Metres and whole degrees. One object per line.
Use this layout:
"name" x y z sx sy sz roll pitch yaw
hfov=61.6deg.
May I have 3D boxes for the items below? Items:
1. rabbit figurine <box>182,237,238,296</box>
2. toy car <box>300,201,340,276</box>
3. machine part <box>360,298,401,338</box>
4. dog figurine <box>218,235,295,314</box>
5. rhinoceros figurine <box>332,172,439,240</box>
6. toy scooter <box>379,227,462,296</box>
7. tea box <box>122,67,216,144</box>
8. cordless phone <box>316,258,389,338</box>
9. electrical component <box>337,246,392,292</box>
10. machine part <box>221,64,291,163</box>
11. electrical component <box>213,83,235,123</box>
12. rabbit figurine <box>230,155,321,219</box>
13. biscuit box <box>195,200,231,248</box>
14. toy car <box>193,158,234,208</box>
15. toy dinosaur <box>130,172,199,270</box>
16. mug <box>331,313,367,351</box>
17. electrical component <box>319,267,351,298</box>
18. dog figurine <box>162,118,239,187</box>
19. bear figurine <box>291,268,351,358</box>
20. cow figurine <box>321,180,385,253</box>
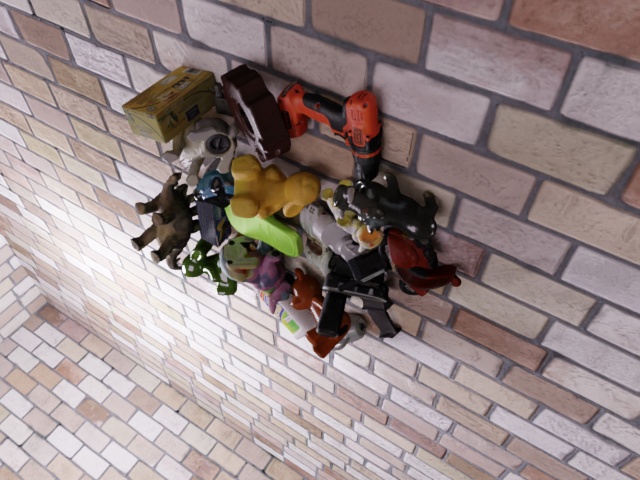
"rabbit figurine" -0.312 0.072 1.498 0.170 0.121 0.158 3 127 10
"toy car" -0.002 -0.004 1.185 0.074 0.056 0.201 36 150 33
"machine part" 0.148 0.180 1.287 0.084 0.039 0.138 -3 127 39
"dog figurine" -0.154 0.096 1.363 0.109 0.192 0.219 -115 19 -45
"rhinoceros figurine" 0.114 -0.054 0.947 0.190 0.112 0.073 20 149 -8
"toy scooter" 0.199 0.046 1.042 0.135 0.075 0.183 5 137 41
"tea box" -0.289 -0.269 1.059 0.098 0.169 0.068 20 142 29
"cordless phone" 0.070 0.138 1.156 0.147 0.184 0.088 12 134 5
"electrical component" 0.087 0.063 1.116 0.048 0.119 0.074 67 -168 17
"machine part" -0.120 -0.231 0.983 0.179 0.056 0.179 56 168 19
"electrical component" -0.182 -0.270 1.076 0.063 0.021 0.093 15 143 11
"rabbit figurine" -0.078 -0.093 1.077 0.173 0.122 0.162 -4 166 14
"biscuit box" -0.274 -0.068 1.386 0.063 0.059 0.202 30 147 15
"toy car" -0.210 -0.133 1.207 0.109 0.103 0.162 17 163 -41
"toy dinosaur" -0.386 -0.027 1.410 0.105 0.198 0.471 41 140 10
"mug" 0.060 0.234 1.383 0.107 0.109 0.080 -13 122 37
"electrical component" 0.042 0.099 1.287 0.078 0.045 0.102 30 146 17
"dog figurine" -0.251 -0.230 1.133 0.172 0.191 0.121 -20 136 3
"bear figurine" -0.020 0.172 1.328 0.196 0.132 0.120 40 163 29
"cow figurine" 0.070 -0.032 1.028 0.167 0.068 0.098 60 -179 38
